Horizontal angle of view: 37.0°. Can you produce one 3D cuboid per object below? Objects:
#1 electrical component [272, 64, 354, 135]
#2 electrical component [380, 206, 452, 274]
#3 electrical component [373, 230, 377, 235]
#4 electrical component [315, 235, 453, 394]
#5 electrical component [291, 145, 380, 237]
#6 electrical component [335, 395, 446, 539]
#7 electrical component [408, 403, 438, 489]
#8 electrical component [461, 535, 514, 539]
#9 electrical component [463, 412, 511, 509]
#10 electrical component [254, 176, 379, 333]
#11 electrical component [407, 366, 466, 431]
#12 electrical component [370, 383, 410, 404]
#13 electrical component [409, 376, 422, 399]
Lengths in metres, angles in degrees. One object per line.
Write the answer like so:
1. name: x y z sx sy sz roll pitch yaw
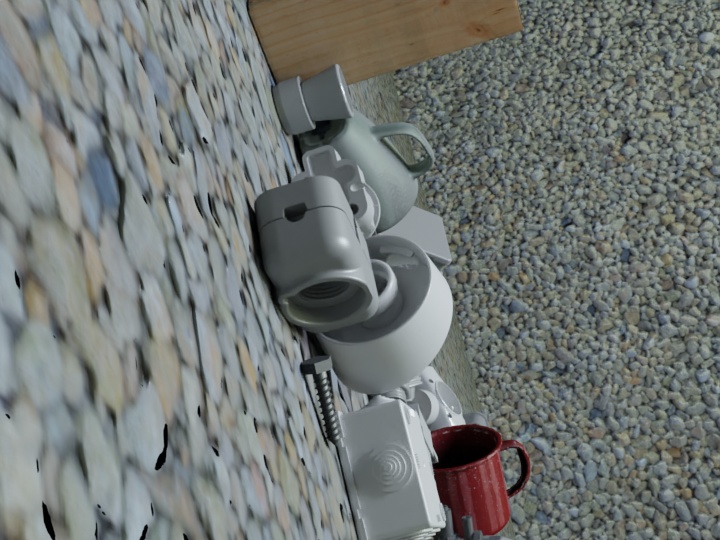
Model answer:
1. electrical component: -0.037 -0.136 0.862 0.045 0.055 0.045 -16 90 -83
2. electrical component: 0.034 -0.026 1.033 0.099 0.100 0.048 -96 -151 -59
3. electrical component: 0.000 0.000 0.905 0.064 0.042 0.081 -39 112 -81
4. electrical component: 0.013 0.028 0.726 0.064 0.099 0.099 58 16 -46
5. electrical component: -0.017 -0.048 0.821 0.057 0.058 0.078 45 30 -71
6. electrical component: 0.021 0.136 0.721 0.099 0.048 0.099 52 24 -73
7. electrical component: 0.035 0.146 0.842 0.081 0.042 0.063 65 13 -50
8. electrical component: 0.099 0.262 0.932 0.080 0.080 0.051 32 47 -80
9. electrical component: 0.108 0.213 1.129 0.057 0.078 0.113 -26 99 -80
10. electrical component: -0.025 -0.004 0.656 0.095 0.054 0.059 64 12 -57
11. electrical component: 0.064 0.138 1.070 0.079 0.044 0.077 18 39 -59
12. electrical component: 0.025 0.104 0.896 0.035 0.035 0.061 67 12 -46
13. electrical component: 0.035 0.080 0.991 0.043 0.043 0.081 30 44 -80
